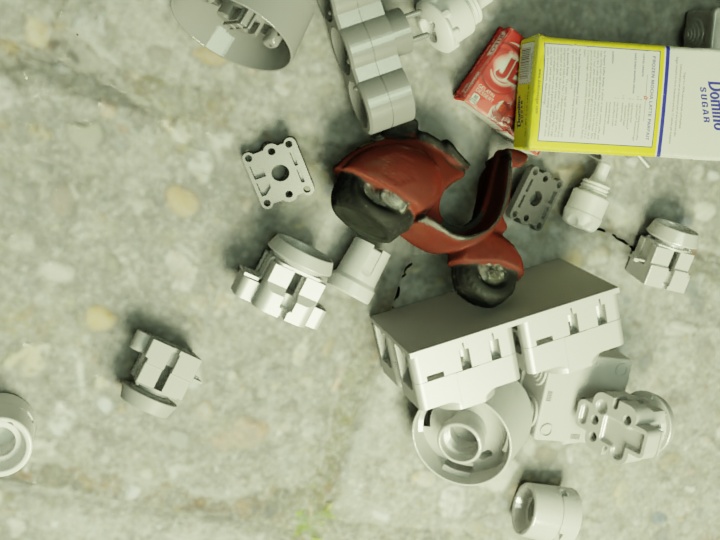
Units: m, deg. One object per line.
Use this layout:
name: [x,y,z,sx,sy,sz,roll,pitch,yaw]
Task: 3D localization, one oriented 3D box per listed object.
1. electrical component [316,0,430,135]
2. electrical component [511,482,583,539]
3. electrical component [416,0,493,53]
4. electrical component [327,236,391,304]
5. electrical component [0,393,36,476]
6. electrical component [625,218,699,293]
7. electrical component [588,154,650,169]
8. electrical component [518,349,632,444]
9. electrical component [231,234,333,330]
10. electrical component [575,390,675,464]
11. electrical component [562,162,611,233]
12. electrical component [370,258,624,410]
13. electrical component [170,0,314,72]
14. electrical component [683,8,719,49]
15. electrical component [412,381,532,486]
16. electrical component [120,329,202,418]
electrical component: [0.019,-0.184,0.850,0.074,0.052,0.138,-21,101,-10]
electrical component: [0.174,0.228,1.009,0.047,0.055,0.055,14,99,-16]
electrical component: [0.080,-0.210,0.874,0.062,0.048,0.048,-36,111,-13]
electrical component: [0.000,0.000,0.905,0.040,0.040,0.046,29,88,-22]
electrical component: [-0.284,0.130,0.845,0.055,0.047,0.055,-4,105,-16]
electrical component: [0.280,-0.014,0.985,0.066,0.048,0.055,12,107,-20]
electrical component: [0.235,-0.124,0.940,0.077,0.043,0.079,-45,101,-2]
electrical component: [0.195,0.111,0.988,0.100,0.048,0.099,6,102,-19]
electrical component: [-0.058,0.007,0.879,0.078,0.058,0.057,25,98,-21]
electrical component: [0.238,0.136,0.944,0.057,0.078,0.058,-1,107,-37]
electrical component: [0.205,-0.066,0.954,0.035,0.035,0.061,21,94,-21]
electrical component: [0.117,0.055,0.919,0.186,0.105,0.060,-17,108,-13]
electrical component: [-0.086,-0.193,0.800,0.099,0.099,0.064,32,87,-22]
electrical component: [0.334,-0.187,0.956,0.100,0.048,0.099,-2,104,-17]
electrical component: [0.097,0.138,0.951,0.099,0.064,0.099,8,112,19]
electrical component: [-0.163,0.086,0.873,0.066,0.048,0.055,27,87,-21]
